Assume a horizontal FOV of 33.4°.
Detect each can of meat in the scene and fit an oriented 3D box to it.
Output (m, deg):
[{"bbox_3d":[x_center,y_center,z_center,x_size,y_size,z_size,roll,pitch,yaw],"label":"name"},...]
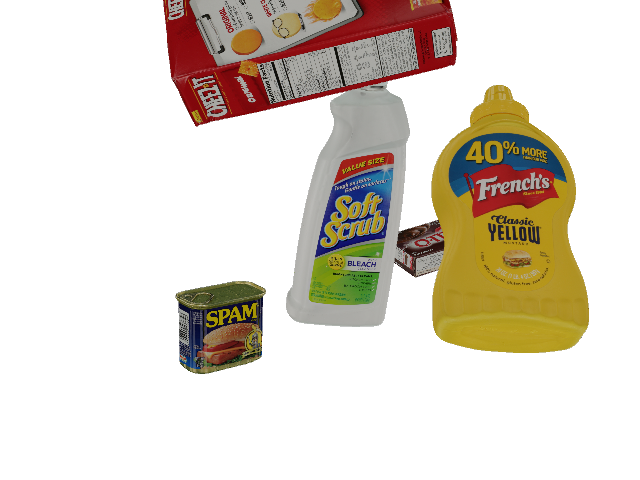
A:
[{"bbox_3d":[-0.114,0.099,1.222,0.101,0.084,0.058,-10,19,-35],"label":"can of meat"}]

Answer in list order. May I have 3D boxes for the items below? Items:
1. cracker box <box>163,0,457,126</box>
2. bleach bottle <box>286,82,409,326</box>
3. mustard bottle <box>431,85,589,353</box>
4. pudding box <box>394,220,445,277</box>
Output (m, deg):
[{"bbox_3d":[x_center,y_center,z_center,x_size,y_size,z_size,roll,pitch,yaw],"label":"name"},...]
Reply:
[{"bbox_3d":[-0.013,-0.191,0.844,0.214,0.164,0.072,-13,-33,5],"label":"cracker box"},{"bbox_3d":[0.027,-0.043,1.016,0.102,0.251,0.068,4,22,-4],"label":"bleach bottle"},{"bbox_3d":[0.123,-0.022,0.714,0.096,0.191,0.058,3,-29,-1],"label":"mustard bottle"},{"bbox_3d":[0.164,0.010,1.605,0.113,0.039,0.090,-18,28,-23],"label":"pudding box"}]
